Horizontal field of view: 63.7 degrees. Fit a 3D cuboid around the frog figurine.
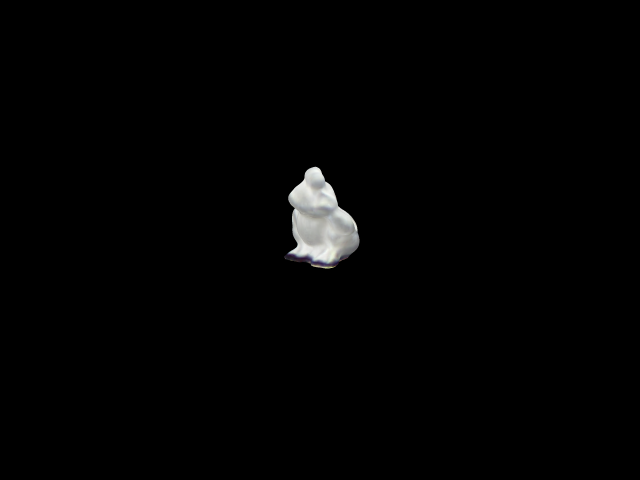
[{"bbox_3d":[0.003,-0.043,0.850,0.123,0.158,0.138,-5,13,-24],"label":"frog figurine"}]
